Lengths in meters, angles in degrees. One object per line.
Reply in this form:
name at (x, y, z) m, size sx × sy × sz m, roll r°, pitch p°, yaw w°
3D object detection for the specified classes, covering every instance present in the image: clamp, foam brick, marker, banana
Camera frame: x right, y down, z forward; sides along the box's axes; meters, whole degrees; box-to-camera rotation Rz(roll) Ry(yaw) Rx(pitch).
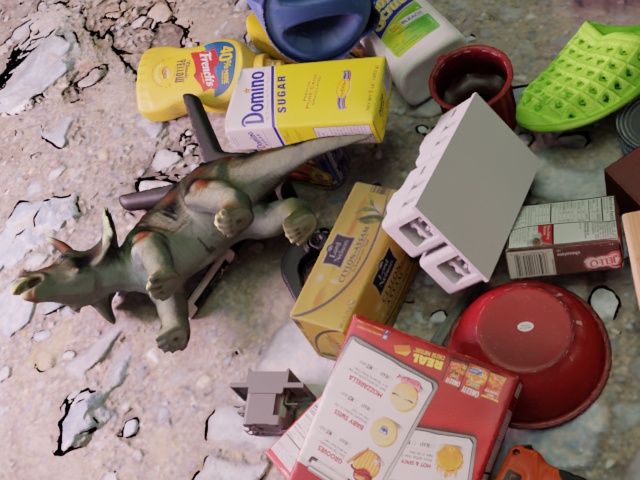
clamp at (-0.008, 0.001, 1.184) m, size 0.120 × 0.039 × 0.171 m, roll 9°, pitch 63°, yaw 27°
foam brick at (0.332, -0.048, 1.078) m, size 0.051 × 0.053 × 0.078 m, roll -32°, pitch 54°, yaw -3°
marker at (-0.121, 0.037, 1.216) m, size 0.020 × 0.020 × 0.121 m, roll 23°, pitch 69°, yaw 31°
clamp at (-0.136, -0.065, 1.272) m, size 0.210 × 0.036 × 0.164 m, roll 36°, pitch 88°, yaw 27°
banana at (-0.034, -0.255, 1.362) m, size 0.069 × 0.037 × 0.198 m, roll -46°, pitch 55°, yaw -12°

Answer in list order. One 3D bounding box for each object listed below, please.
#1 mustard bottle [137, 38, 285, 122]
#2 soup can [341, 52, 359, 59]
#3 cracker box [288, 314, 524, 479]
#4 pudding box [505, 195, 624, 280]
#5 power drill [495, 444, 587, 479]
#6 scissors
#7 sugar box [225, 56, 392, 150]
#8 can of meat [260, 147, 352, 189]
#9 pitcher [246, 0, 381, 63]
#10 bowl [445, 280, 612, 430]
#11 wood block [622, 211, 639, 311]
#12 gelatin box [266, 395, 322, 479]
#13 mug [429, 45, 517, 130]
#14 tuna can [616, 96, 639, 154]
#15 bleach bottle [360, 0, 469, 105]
mustard bottle at (-0.136, -0.207, 1.355) m, size 0.192 × 0.058 × 0.096 m, roll -4°, pitch 67°, yaw 17°
soup can at (0.006, -0.173, 1.274) m, size 0.069 × 0.068 × 0.102 m, roll 18°, pitch 65°, yaw 29°
cracker box at (0.071, 0.196, 0.968) m, size 0.164 × 0.072 × 0.213 m, roll 19°, pitch 83°, yaw 21°
pudding box at (0.245, -0.003, 1.073) m, size 0.114 × 0.039 × 0.090 m, roll -5°, pitch 29°, yaw 16°
power drill at (0.227, 0.270, 0.912) m, size 0.188 × 0.057 × 0.184 m, roll 19°, pitch 63°, yaw 27°
scissors at (0.092, 0.117, 1.086) m, size 0.096 × 0.016 × 0.201 m, roll 10°, pitch 63°, yaw 26°
sugar box at (-0.013, -0.150, 1.174) m, size 0.176 × 0.048 × 0.093 m, roll -1°, pitch 57°, yaw 19°
can of meat at (-0.021, -0.107, 1.231) m, size 0.102 × 0.084 × 0.057 m, roll 13°, pitch 64°, yaw 27°
pitcher at (-0.042, -0.314, 1.291) m, size 0.145 × 0.149 × 0.243 m, roll -31°, pitch 32°, yaw -1°
bowl at (0.198, 0.097, 1.026) m, size 0.162 × 0.055 × 0.162 m, roll -6°, pitch 57°, yaw 10°
wood block at (0.342, 0.076, 0.973) m, size 0.091 × 0.090 × 0.206 m, roll -11°, pitch 56°, yaw 15°
gelatin box at (0.002, 0.206, 1.048) m, size 0.089 × 0.030 × 0.073 m, roll -45°, pitch 54°, yaw -1°
mug at (0.169, -0.164, 1.198) m, size 0.093 × 0.081 × 0.117 m, roll -36°, pitch 54°, yaw -5°
tuna can at (0.358, -0.119, 1.127) m, size 0.086 × 0.033 × 0.086 m, roll -10°, pitch 56°, yaw 15°
bleach bottle at (0.077, -0.273, 1.318) m, size 0.102 × 0.068 × 0.251 m, roll -36°, pitch 51°, yaw -3°
